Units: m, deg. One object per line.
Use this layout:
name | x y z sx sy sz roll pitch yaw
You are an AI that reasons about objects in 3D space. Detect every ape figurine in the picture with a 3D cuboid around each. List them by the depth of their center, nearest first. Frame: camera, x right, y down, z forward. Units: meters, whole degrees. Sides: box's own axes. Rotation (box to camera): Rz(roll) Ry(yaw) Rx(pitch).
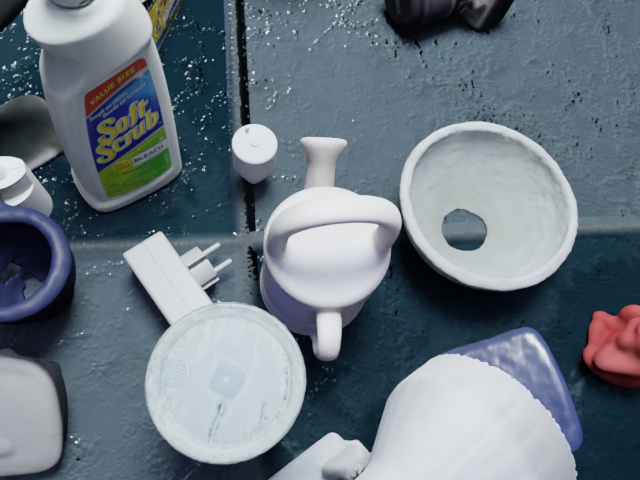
ape figurine | 0.282 0.094 0.512 0.078 0.092 0.076 -22 74 -14

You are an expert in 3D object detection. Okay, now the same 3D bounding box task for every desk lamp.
desk lamp | 0.038 0.181 0.382 0.203 0.213 0.118 -33 77 -17

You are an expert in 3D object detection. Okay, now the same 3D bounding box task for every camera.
camera | 0.135 -0.305 0.633 0.137 0.101 0.143 -26 75 -16

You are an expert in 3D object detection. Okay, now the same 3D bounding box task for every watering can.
watering can | 0.002 0.002 0.453 0.101 0.194 0.173 -21 74 -14

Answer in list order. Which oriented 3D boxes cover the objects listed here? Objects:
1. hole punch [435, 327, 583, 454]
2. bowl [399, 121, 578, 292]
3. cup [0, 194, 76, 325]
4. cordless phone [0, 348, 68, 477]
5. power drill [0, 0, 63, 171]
hole punch | 0.146 0.139 0.478 0.101 0.091 0.108 -14 73 -12
bowl | 0.149 -0.023 0.546 0.167 0.074 0.167 3 70 -7
cup | -0.244 0.020 0.466 0.092 0.095 0.117 -22 74 -14
cordless phone | -0.261 0.113 0.382 0.147 0.185 0.094 -1 70 -8
power drill | -0.279 -0.131 0.456 0.230 0.208 0.075 -39 79 -18
